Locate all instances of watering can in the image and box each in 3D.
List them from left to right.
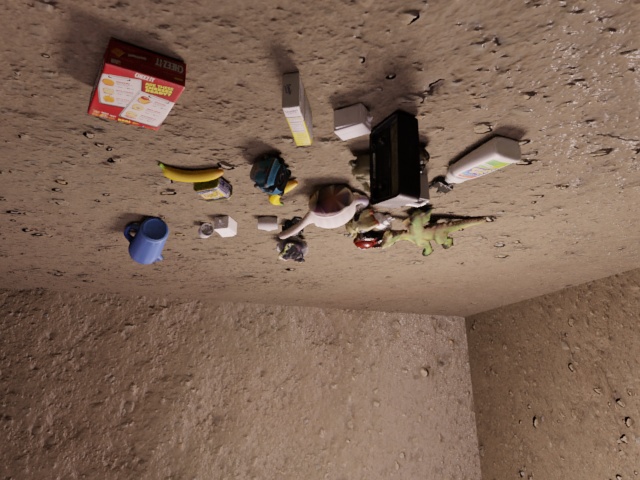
[{"bbox_3d":[0.005,-0.090,1.789,0.348,0.105,0.221,-20,-19,0],"label":"watering can"}]

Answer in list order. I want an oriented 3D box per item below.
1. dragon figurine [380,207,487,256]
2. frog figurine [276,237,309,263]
[{"bbox_3d":[0.425,-0.051,1.984,0.408,0.125,0.239,-24,-30,14],"label":"dragon figurine"},{"bbox_3d":[-0.120,0.031,2.248,0.137,0.121,0.161,-9,16,0],"label":"frog figurine"}]
